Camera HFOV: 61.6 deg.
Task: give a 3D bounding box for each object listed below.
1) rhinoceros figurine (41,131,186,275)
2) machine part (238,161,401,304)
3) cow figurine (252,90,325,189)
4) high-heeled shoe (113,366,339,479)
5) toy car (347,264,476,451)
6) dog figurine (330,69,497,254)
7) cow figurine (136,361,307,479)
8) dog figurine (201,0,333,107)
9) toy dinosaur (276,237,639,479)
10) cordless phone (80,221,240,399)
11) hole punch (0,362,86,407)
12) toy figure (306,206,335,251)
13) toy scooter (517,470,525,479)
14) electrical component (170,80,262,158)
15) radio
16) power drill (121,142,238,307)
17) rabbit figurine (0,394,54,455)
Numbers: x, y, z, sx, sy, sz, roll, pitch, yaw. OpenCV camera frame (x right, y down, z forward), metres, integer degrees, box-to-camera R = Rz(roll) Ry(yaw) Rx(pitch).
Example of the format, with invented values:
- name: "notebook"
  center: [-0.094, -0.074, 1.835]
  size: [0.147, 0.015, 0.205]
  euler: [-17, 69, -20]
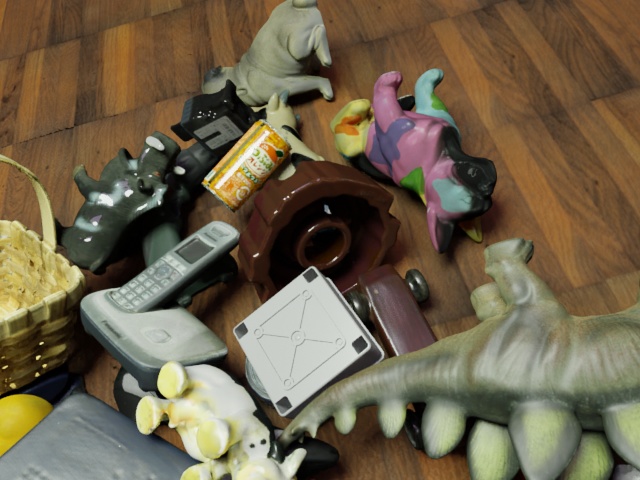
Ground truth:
- name: "rhinoceros figurine"
  center: [-0.238, -0.051, 0.640]
  size: [0.112, 0.073, 0.190]
  euler: [15, 64, 28]
- name: "machine part"
  center: [-0.001, -0.002, 0.579]
  size: [0.179, 0.179, 0.056]
  euler: [-30, 43, -8]
- name: "cow figurine"
  center: [-0.054, -0.120, 0.722]
  size: [0.127, 0.085, 0.195]
  euler: [-38, 56, -6]
- name: "high-heeled shoe"
  center: [-0.100, 0.168, 0.553]
  size: [0.249, 0.086, 0.145]
  euler: [-3, 50, 9]
- name: "toy car"
  center: [0.098, 0.116, 0.555]
  size: [0.089, 0.053, 0.202]
  euler: [-22, 60, -9]
- name: "dog figurine"
  center: [0.115, -0.085, 0.651]
  size: [0.108, 0.191, 0.219]
  euler: [-10, 76, -38]
- name: "cow figurine"
  center: [-0.066, 0.167, 0.430]
  size: [0.168, 0.098, 0.068]
  euler: [37, 103, 36]
- name: "dog figurine"
  center: [-0.088, -0.260, 0.772]
  size: [0.191, 0.172, 0.121]
  euler: [-14, 45, -6]
- name: "toy dinosaur"
  center: [0.177, 0.101, 0.432]
  size: [0.472, 0.105, 0.199]
  euler: [-13, 50, 19]
- name: "cordless phone"
  center: [-0.131, 0.062, 0.548]
  size: [0.147, 0.088, 0.184]
  euler: [28, 60, 36]
- name: "hole punch"
  center: [-0.353, 0.162, 0.605]
  size: [0.142, 0.092, 0.116]
  euler: [27, 63, 30]
- name: "toy figure"
  center: [-0.010, -0.022, 0.642]
  size: [0.154, 0.057, 0.064]
  euler: [-20, 71, -26]
- name: "toy scooter"
  center: [0.226, 0.141, 0.495]
  size: [0.184, 0.075, 0.135]
  euler: [-35, 63, -17]
- name: "electrical component"
  center: [-0.142, -0.147, 0.690]
  size: [0.119, 0.074, 0.048]
  euler: [-17, 51, 21]
- name: "radio"
  center: [-0.154, 0.232, 0.432]
  size: [0.230, 0.073, 0.131]
  euler: [26, 44, 12]
- name: "power drill"
  center: [-0.183, -0.027, 0.693]
  size: [0.232, 0.085, 0.207]
  euler: [-32, 61, -7]
- name: "rabbit figurine"
  center: [-0.301, 0.226, 0.510]
  size: [0.122, 0.162, 0.173]
  euler: [31, 91, 29]
